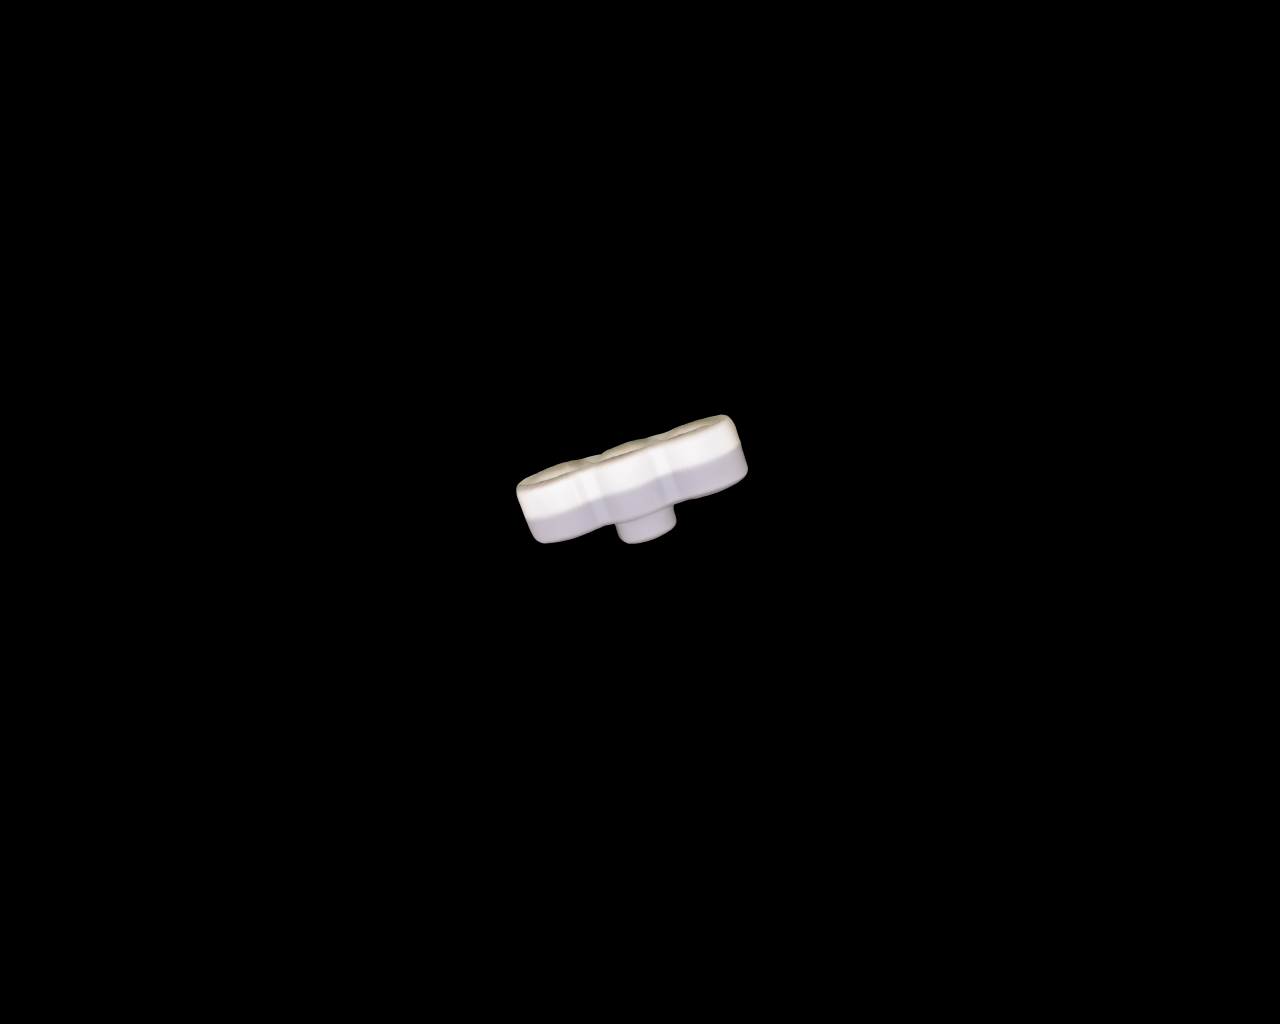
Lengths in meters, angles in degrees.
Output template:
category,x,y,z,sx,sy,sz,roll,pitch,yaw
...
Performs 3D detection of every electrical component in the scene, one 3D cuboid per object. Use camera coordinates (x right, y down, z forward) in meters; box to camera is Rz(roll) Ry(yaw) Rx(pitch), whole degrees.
category,x,y,z,sx,sy,sz,roll,pitch,yaw
electrical component,0.001,-0.003,0.650,0.138,0.073,0.052,-18,11,4
